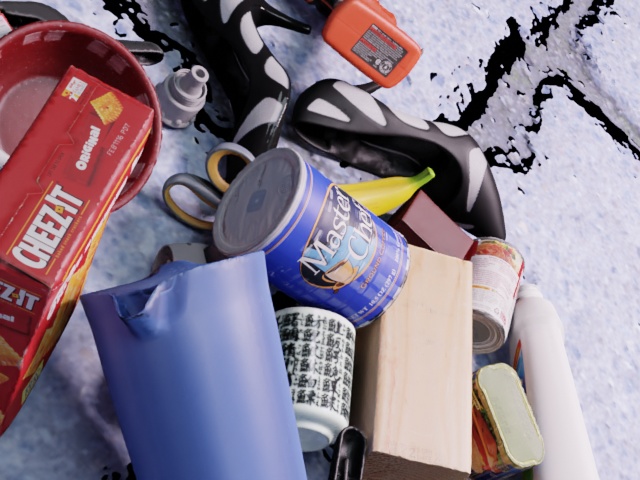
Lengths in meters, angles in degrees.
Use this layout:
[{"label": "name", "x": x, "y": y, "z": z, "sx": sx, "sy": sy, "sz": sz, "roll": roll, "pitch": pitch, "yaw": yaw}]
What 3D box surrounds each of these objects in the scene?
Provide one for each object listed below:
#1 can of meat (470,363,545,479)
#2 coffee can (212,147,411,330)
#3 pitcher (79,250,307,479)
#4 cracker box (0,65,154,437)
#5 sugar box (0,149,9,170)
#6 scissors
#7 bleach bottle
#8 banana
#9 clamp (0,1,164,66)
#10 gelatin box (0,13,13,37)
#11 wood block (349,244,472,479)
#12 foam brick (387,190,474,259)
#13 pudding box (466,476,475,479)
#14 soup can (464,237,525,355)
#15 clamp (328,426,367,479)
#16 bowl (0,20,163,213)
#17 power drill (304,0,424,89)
[{"label": "can of meat", "x": 0.149, "y": 0.173, "z": 0.978, "sx": 0.057, "sy": 0.084, "sz": 0.102, "roll": -5, "pitch": 67, "yaw": -39}, {"label": "coffee can", "x": -0.006, "y": 0.001, "z": 0.906, "sx": 0.140, "sy": 0.103, "sz": 0.102, "roll": 36, "pitch": 46, "yaw": -34}, {"label": "pitcher", "x": -0.074, "y": 0.133, "z": 0.765, "sx": 0.149, "sy": 0.145, "sz": 0.243, "roll": -14, "pitch": 91, "yaw": -32}, {"label": "cracker box", "x": -0.193, "y": 0.015, "z": 0.721, "sx": 0.072, "sy": 0.214, "sz": 0.164, "roll": 26, "pitch": 49, "yaw": -8}, {"label": "sugar box", "x": -0.278, "y": 0.015, "z": 0.744, "sx": 0.048, "sy": 0.093, "sz": 0.176, "roll": 36, "pitch": 47, "yaw": -13}, {"label": "scissors", "x": -0.042, "y": -0.020, "z": 0.954, "sx": 0.201, "sy": 0.096, "sz": 0.016, "roll": 25, "pitch": 27, "yaw": -20}, {"label": "bleach bottle", "x": 0.220, "y": 0.157, "z": 1.046, "sx": 0.068, "sy": 0.102, "sz": 0.251, "roll": -2, "pitch": 51, "yaw": 0}, {"label": "banana", "x": 0.016, "y": -0.045, "z": 1.024, "sx": 0.197, "sy": 0.070, "sz": 0.037, "roll": -6, "pitch": 48, "yaw": -34}, {"label": "clamp", "x": -0.219, "y": -0.150, "z": 0.930, "sx": 0.171, "sy": 0.039, "sz": 0.120, "roll": 17, "pitch": 50, "yaw": -25}, {"label": "gelatin box", "x": -0.291, "y": -0.138, "z": 0.843, "sx": 0.089, "sy": 0.073, "sz": 0.030, "roll": -32, "pitch": 85, "yaw": -44}, {"label": "wood block", "x": 0.077, "y": 0.116, "z": 0.943, "sx": 0.090, "sy": 0.091, "sz": 0.206, "roll": 15, "pitch": 54, "yaw": -12}, {"label": "foam brick", "x": 0.104, "y": 0.001, "z": 1.073, "sx": 0.078, "sy": 0.051, "sz": 0.053, "roll": 44, "pitch": 48, "yaw": -7}, {"label": "pudding box", "x": 0.137, "y": 0.269, "z": 0.941, "sx": 0.113, "sy": 0.039, "sz": 0.090, "roll": 37, "pitch": 48, "yaw": -12}, {"label": "soup can", "x": 0.163, "y": 0.056, "z": 1.072, "sx": 0.068, "sy": 0.069, "sz": 0.102, "roll": 36, "pitch": 48, "yaw": -14}, {"label": "clamp", "x": 0.008, "y": 0.247, "z": 0.792, "sx": 0.036, "sy": 0.210, "sz": 0.165, "roll": 22, "pitch": 9, "yaw": -16}, {"label": "bowl", "x": -0.212, "y": -0.093, "z": 0.865, "sx": 0.161, "sy": 0.055, "sz": 0.162, "roll": 1, "pitch": 87, "yaw": -30}, {"label": "power drill", "x": 0.022, "y": -0.241, "z": 1.101, "sx": 0.184, "sy": 0.057, "sz": 0.188, "roll": 31, "pitch": 20, "yaw": -27}]
